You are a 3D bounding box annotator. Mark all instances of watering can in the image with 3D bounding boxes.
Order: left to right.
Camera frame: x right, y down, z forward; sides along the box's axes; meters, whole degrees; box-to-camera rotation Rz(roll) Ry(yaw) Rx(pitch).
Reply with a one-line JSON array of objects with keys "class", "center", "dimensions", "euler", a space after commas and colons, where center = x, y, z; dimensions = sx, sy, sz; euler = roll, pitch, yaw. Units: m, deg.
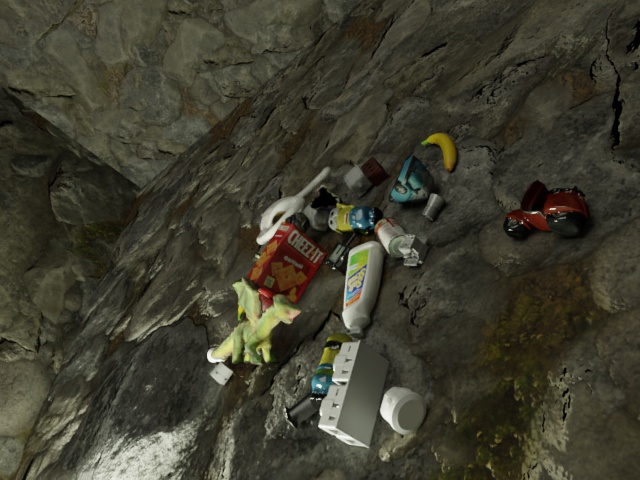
[{"class": "watering can", "center": [-0.100, -0.113, 1.783], "dimensions": [0.351, 0.103, 0.223], "euler": [-48, 13, -15]}]

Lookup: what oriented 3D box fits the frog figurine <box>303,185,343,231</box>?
[{"class": "frog figurine", "center": [0.005, -0.084, 1.678], "dimensions": [0.156, 0.122, 0.141], "euler": [110, 165, -51]}]

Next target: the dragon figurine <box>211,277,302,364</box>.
[{"class": "dragon figurine", "center": [-0.202, 0.226, 1.441], "dimensions": [0.408, 0.122, 0.245], "euler": [-9, 79, 44]}]
